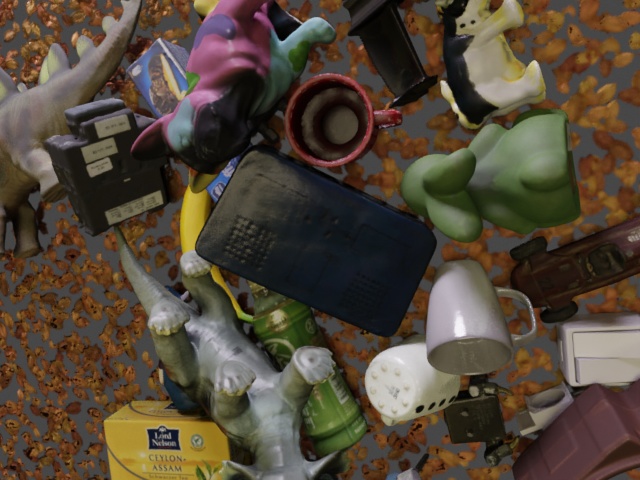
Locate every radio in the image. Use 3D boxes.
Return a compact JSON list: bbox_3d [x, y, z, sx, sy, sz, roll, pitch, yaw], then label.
[{"bbox_3d":[-0.001,-0.002,0.569,0.229,0.073,0.131,24,101,-10],"label":"radio"}]

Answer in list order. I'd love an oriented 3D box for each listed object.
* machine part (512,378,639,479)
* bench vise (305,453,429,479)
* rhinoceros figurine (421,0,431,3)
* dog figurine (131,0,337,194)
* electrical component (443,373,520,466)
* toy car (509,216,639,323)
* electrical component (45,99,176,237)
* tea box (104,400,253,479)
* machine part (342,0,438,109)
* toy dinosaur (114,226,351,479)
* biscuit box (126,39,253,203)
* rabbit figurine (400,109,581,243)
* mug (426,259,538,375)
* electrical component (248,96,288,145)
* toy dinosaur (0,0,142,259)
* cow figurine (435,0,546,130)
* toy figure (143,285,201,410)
[{"bbox_3d":[0.311,0.249,0.515,0.201,0.087,0.201,30,111,-7],"label":"machine part"},{"bbox_3d":[0.029,0.334,0.609,0.240,0.129,0.223,-38,85,22],"label":"bench vise"},{"bbox_3d":[0.105,-0.321,0.509,0.112,0.073,0.190,-28,57,36],"label":"rhinoceros figurine"},{"bbox_3d":[-0.102,-0.160,0.545,0.219,0.108,0.192,-53,41,2],"label":"dog figurine"},{"bbox_3d":[0.176,0.193,0.593,0.078,0.045,0.102,-7,95,14],"label":"electrical component"},{"bbox_3d":[0.294,0.015,0.540,0.202,0.053,0.089,-23,87,17],"label":"toy car"},{"bbox_3d":[-0.234,-0.087,0.607,0.058,0.115,0.134,19,126,40],"label":"electrical component"},{"bbox_3d":[-0.177,0.260,0.679,0.170,0.068,0.098,-6,95,16],"label":"tea box"},{"bbox_3d":[0.074,-0.211,0.565,0.084,0.039,0.138,-18,99,46],"label":"machine part"},{"bbox_3d":[-0.103,0.145,0.577,0.405,0.131,0.192,41,138,36],"label":"toy dinosaur"},{"bbox_3d":[-0.136,-0.131,0.626,0.059,0.063,0.202,-36,87,17],"label":"biscuit box"},{"bbox_3d":[0.157,-0.049,0.529,0.170,0.159,0.121,-7,105,30],"label":"rabbit figurine"},{"bbox_3d":[0.159,0.071,0.550,0.110,0.080,0.107,-13,50,17],"label":"mug"},{"bbox_3d":[-0.072,-0.159,0.627,0.094,0.021,0.063,46,105,7],"label":"electrical component"},{"bbox_3d":[-0.350,-0.127,0.662,0.471,0.105,0.198,-38,83,11],"label":"toy dinosaur"},{"bbox_3d":[0.156,-0.202,0.544,0.098,0.068,0.167,-22,89,22],"label":"cow figurine"},{"bbox_3d":[-0.176,0.132,0.669,0.058,0.064,0.154,-18,86,55],"label":"toy figure"}]
